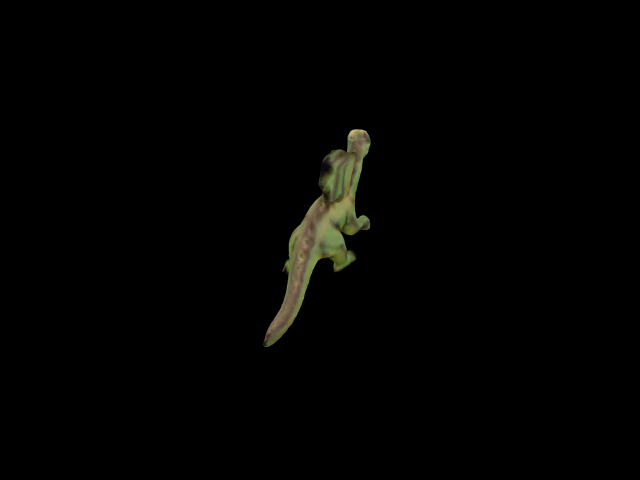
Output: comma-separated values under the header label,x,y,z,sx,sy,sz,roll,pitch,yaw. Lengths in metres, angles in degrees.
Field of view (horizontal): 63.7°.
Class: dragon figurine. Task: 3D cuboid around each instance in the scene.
label,x,y,z,sx,sy,sz,roll,pitch,yaw
dragon figurine,0.003,-0.043,0.850,0.122,0.237,0.420,15,48,14
